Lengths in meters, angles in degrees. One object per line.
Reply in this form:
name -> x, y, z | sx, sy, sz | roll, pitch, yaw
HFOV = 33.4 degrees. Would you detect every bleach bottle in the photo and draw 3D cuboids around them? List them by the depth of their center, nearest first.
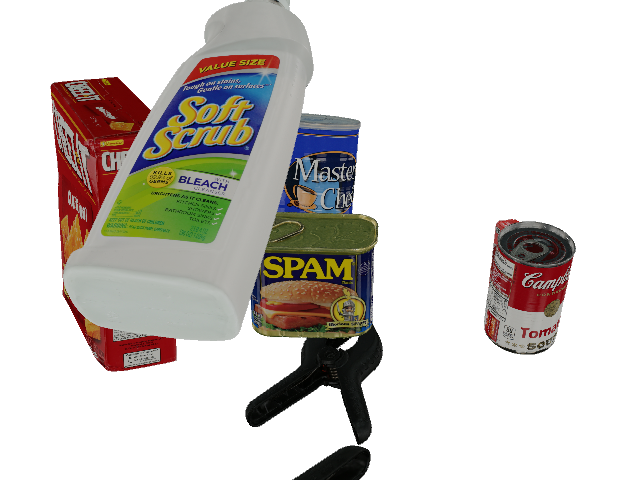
bleach bottle -> -0.067, -0.063, 0.649 | 0.102, 0.250, 0.068 | 6, -35, 11

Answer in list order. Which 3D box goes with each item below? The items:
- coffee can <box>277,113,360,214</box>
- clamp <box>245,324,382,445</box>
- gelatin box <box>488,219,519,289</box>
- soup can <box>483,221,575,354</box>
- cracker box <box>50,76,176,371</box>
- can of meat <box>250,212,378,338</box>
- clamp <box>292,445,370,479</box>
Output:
coffee can -> -0.014, -0.062, 1.148 | 0.103, 0.140, 0.103 | 4, 11, -1
clamp -> 0.019, 0.126, 1.007 | 0.120, 0.039, 0.171 | 16, 46, 25
gelatin box -> 0.218, 0.031, 1.172 | 0.030, 0.089, 0.073 | -10, 30, -20
soup can -> 0.186, 0.043, 0.961 | 0.068, 0.102, 0.068 | 2, 34, -2
cracker box -> -0.184, -0.017, 0.933 | 0.072, 0.214, 0.164 | -9, 27, -23
can of meat -> -0.007, 0.028, 0.834 | 0.102, 0.084, 0.057 | 2, 29, 3
clamp -> -0.052, 0.187, 0.638 | 0.210, 0.036, 0.164 | -4, 29, 1
